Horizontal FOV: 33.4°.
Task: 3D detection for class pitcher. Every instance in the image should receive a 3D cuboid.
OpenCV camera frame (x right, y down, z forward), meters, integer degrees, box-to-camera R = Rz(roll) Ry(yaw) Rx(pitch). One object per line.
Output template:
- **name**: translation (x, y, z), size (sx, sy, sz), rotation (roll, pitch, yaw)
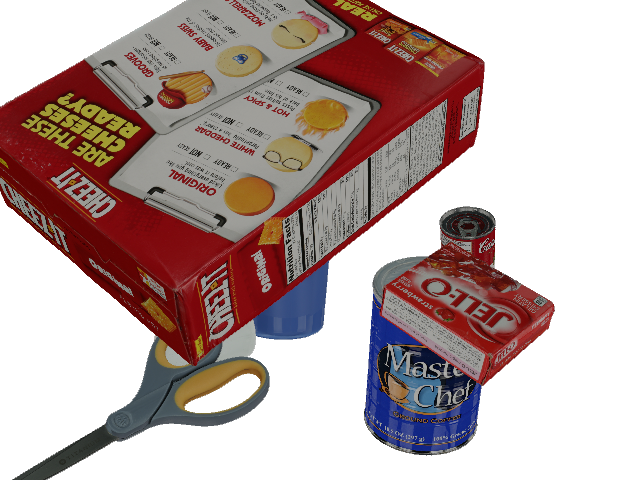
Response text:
- **pitcher**: translation (-0.046, -0.001, 1.343), size (0.145, 0.243, 0.148), rotation (10, 14, 38)

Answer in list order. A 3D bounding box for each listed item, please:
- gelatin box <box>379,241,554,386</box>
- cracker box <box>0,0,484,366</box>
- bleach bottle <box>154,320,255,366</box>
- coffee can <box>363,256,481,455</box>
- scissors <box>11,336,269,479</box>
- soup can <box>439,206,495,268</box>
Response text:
- **gelatin box**: translation (0.096, 0.045, 0.699), size (0.089, 0.030, 0.073), rotation (33, 45, 30)
- **cracker box**: translation (-0.043, -0.055, 0.571), size (0.213, 0.072, 0.164), rotation (-38, 56, -26)
- **bleach bottle**: translation (-0.146, 0.031, 1.114), size (0.102, 0.068, 0.251), rotation (-13, 38, -14)
- **coffee can**: translation (0.092, 0.099, 0.926), size (0.103, 0.140, 0.103), rotation (2, 28, -1)
- **scissors**: translation (-0.134, 0.108, 0.728), size (0.201, 0.096, 0.016), rotation (-14, -37, -19)
- **soup can**: translation (0.182, 0.019, 1.322), size (0.068, 0.102, 0.068), rotation (-4, 34, 2)
